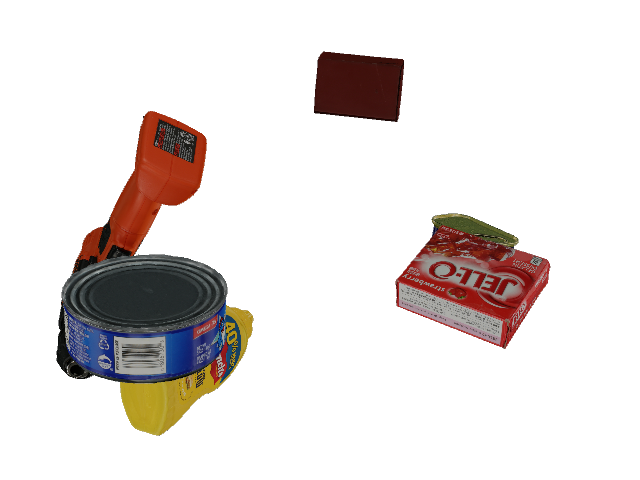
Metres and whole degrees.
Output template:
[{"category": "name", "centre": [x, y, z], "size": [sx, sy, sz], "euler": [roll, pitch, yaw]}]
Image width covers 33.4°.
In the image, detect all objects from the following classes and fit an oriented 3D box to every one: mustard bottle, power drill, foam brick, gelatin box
[{"category": "mustard bottle", "centre": [-0.125, 0.114, 1.090], "size": [0.058, 0.096, 0.191], "euler": [10, 23, 26]}, {"category": "power drill", "centre": [-0.160, 0.001, 0.875], "size": [0.057, 0.188, 0.184], "euler": [24, 29, -19]}, {"category": "foam brick", "centre": [0.035, -0.141, 0.974], "size": [0.078, 0.051, 0.053], "euler": [7, 17, 6]}, {"category": "gelatin box", "centre": [0.110, 0.031, 0.769], "size": [0.089, 0.030, 0.073], "euler": [20, 45, 26]}]

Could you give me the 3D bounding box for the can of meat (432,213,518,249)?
[{"category": "can of meat", "centre": [0.166, 0.026, 1.191], "size": [0.057, 0.084, 0.102], "euler": [-8, 24, -37]}]

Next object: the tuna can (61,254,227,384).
[{"category": "tuna can", "centre": [-0.092, 0.040, 0.563], "size": [0.086, 0.034, 0.086], "euler": [2, 24, -1]}]
